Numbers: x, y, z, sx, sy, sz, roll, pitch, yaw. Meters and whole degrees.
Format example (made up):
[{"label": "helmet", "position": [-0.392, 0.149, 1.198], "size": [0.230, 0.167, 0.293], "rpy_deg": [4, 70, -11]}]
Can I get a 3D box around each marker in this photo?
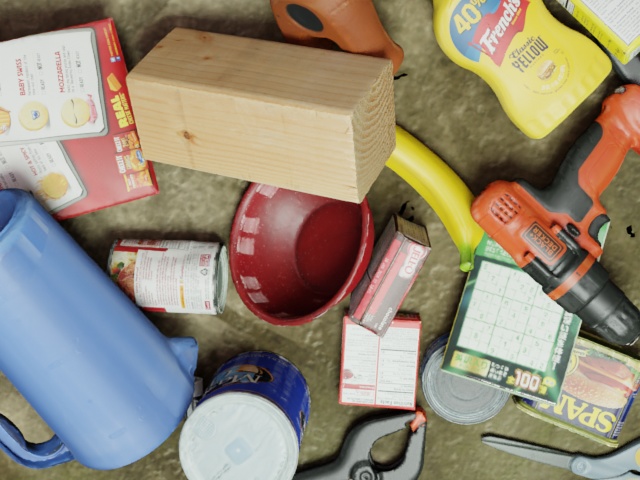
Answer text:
[{"label": "marker", "position": [-0.121, 0.194, 1.041], "size": [0.020, 0.020, 0.121], "rpy_deg": [-1, 99, 5]}]

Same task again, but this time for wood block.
[{"label": "wood block", "position": [-0.048, -0.109, 0.905], "size": [0.206, 0.090, 0.091], "rpy_deg": [13, 134, 21]}]

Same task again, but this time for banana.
[{"label": "banana", "position": [0.084, -0.061, 0.961], "size": [0.198, 0.069, 0.037], "rpy_deg": [46, 124, 8]}]

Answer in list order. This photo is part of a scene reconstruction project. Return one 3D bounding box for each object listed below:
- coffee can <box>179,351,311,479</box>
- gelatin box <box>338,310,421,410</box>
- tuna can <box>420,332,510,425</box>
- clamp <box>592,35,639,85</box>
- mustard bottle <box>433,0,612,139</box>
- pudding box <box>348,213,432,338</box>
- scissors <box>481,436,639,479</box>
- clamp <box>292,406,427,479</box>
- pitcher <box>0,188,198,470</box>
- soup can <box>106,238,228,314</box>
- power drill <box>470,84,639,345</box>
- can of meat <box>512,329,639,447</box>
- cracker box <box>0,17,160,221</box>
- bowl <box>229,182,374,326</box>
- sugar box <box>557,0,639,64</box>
[{"label": "coffee can", "position": [-0.064, 0.168, 0.971], "size": [0.103, 0.140, 0.103], "rpy_deg": [1, 99, 4]}, {"label": "gelatin box", "position": [0.056, 0.113, 1.009], "size": [0.073, 0.030, 0.089], "rpy_deg": [3, 99, 2]}, {"label": "tuna can", "position": [0.137, 0.129, 1.003], "size": [0.086, 0.033, 0.086], "rpy_deg": [1, 100, 5]}, {"label": "clamp", "position": [0.338, -0.166, 0.936], "size": [0.210, 0.036, 0.165], "rpy_deg": [30, 101, 2]}, {"label": "mustard bottle", "position": [0.157, -0.186, 0.937], "size": [0.191, 0.058, 0.096], "rpy_deg": [45, 98, -3]}, {"label": "pudding box", "position": [0.062, 0.029, 0.952], "size": [0.039, 0.113, 0.090], "rpy_deg": [28, 101, -4]}, {"label": "scissors", "position": [0.264, 0.201, 1.014], "size": [0.201, 0.016, 0.096], "rpy_deg": [29, 98, -1]}, {"label": "clamp", "position": [0.048, 0.235, 1.025], "size": [0.171, 0.039, 0.120], "rpy_deg": [-40, 96, 9]}, {"label": "pitcher", "position": [-0.229, 0.082, 0.905], "size": [0.145, 0.149, 0.242], "rpy_deg": [-8, 132, 32]}, {"label": "soup can", "position": [-0.140, 0.034, 0.992], "size": [0.102, 0.068, 0.068], "rpy_deg": [2, 99, 4]}, {"label": "power drill", "position": [0.253, -0.027, 0.928], "size": [0.184, 0.057, 0.187], "rpy_deg": [44, 84, 2]}, {"label": "can of meat", "position": [0.241, 0.131, 0.984], "size": [0.102, 0.057, 0.084], "rpy_deg": [22, 98, 1]}, {"label": "cracker box", "position": [-0.268, -0.092, 0.944], "size": [0.213, 0.072, 0.164], "rpy_deg": [-17, 98, -17]}, {"label": "bowl", "position": [-0.006, 0.001, 0.959], "size": [0.162, 0.055, 0.162], "rpy_deg": [-12, 71, 37]}, {"label": "sugar box", "position": [0.232, -0.245, 0.910], "size": [0.093, 0.048, 0.176], "rpy_deg": [-43, 79, 5]}]
